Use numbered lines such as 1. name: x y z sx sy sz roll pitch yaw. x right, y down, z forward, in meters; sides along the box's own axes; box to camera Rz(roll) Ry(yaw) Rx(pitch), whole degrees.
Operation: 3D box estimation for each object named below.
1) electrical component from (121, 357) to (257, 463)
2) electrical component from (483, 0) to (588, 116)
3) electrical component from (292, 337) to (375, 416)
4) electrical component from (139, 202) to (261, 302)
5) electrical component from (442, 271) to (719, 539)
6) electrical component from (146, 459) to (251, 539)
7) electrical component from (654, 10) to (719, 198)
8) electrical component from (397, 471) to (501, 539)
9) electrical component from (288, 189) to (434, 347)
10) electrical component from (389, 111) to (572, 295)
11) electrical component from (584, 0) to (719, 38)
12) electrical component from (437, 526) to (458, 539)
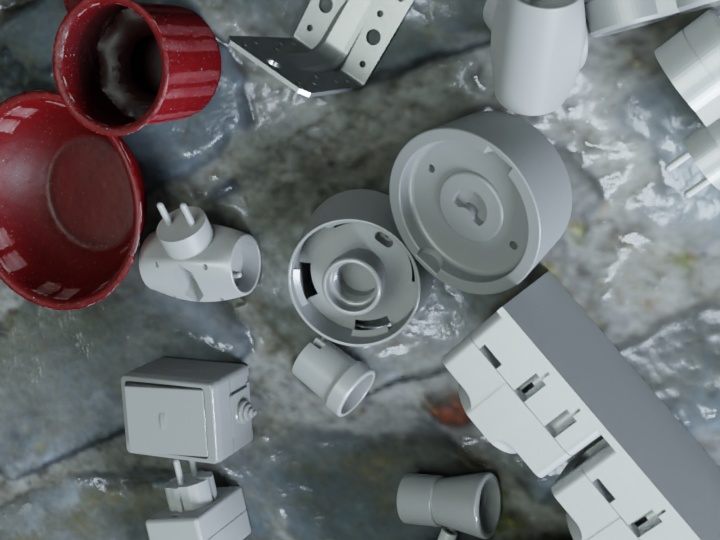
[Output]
1. electrical component: -0.123 0.104 0.793 0.096 0.061 0.061 3 102 24
2. electrical component: 0.099 -0.146 0.642 0.077 0.044 0.079 90 162 -49
3. electrical component: -0.019 0.073 0.752 0.046 0.040 0.040 37 113 19
4. electrical component: -0.120 -0.018 0.764 0.077 0.043 0.079 3 137 24
5. electrical component: 0.140 0.100 0.649 0.060 0.105 0.186 -43 82 26
6. electrical component: -0.124 0.175 0.805 0.047 0.066 0.076 -9 97 25
7. electrical component: 0.210 -0.070 0.611 0.074 0.052 0.138 -37 84 26
8. electrical component: 0.058 0.158 0.734 0.065 0.044 0.044 -2 100 29
9. electrical component: 0.000 0.000 0.727 0.099 0.064 0.099 4 110 12
10. electrical component: 0.079 -0.046 0.665 0.108 0.060 0.108 22 128 31
11. electrical component: 0.188 -0.183 0.597 0.138 0.052 0.073 -11 96 25
12. electrical component: 0.053 0.207 0.750 0.035 0.035 0.061 25 108 18
